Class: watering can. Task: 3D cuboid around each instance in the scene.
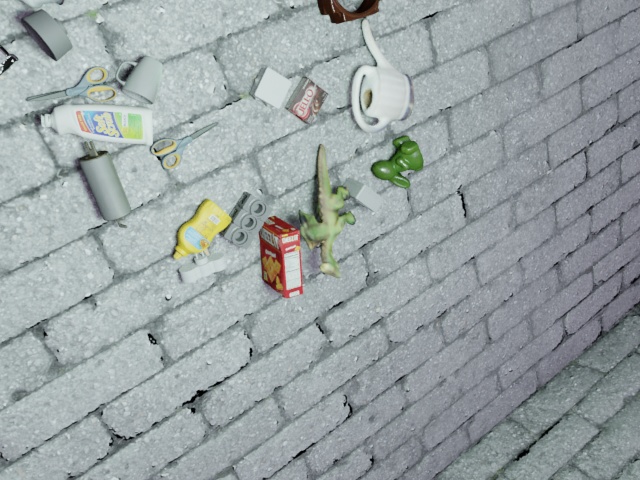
[{"bbox_3d":[0.203,-0.513,1.653,0.224,0.104,0.346,1,96,-31],"label":"watering can"}]

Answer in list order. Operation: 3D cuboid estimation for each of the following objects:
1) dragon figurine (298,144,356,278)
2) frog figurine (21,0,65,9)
[{"bbox_3d":[0.005,-0.080,1.593,0.246,0.121,0.407,-37,113,-62],"label":"dragon figurine"},{"bbox_3d":[-0.631,-0.576,1.110,0.160,0.124,0.134,-12,133,-40],"label":"frog figurine"}]
